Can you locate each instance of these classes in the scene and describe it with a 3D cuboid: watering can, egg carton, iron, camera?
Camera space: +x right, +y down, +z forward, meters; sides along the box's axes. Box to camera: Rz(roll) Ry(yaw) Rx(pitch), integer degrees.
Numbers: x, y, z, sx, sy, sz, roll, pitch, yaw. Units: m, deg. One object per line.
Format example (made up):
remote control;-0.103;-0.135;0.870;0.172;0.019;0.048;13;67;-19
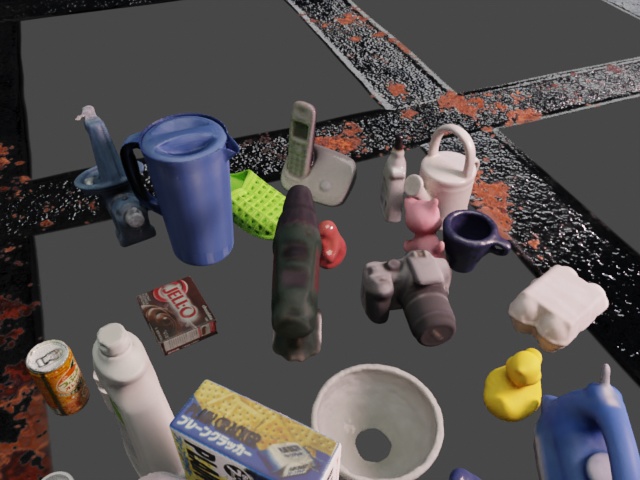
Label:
watering can;0.225;-0.114;1.031;0.100;0.194;0.173;23;48;21
egg carton;0.372;0.104;0.896;0.151;0.069;0.107;-31;52;-29
iron;0.334;0.278;0.661;0.118;0.141;0.258;4;44;3
camera;0.145;0.089;0.883;0.143;0.101;0.136;-6;44;-8

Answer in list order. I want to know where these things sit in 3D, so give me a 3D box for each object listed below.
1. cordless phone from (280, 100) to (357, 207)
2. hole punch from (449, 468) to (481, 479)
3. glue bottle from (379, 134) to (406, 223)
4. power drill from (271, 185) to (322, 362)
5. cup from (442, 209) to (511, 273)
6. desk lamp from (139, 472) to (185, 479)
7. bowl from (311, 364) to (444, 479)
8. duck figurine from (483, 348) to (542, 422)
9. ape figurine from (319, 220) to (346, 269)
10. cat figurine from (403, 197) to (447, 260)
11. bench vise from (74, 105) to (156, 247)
cordless phone;-0.001;-0.163;1.082;0.147;0.185;0.094;21;47;19
hole punch;0.179;0.327;0.642;0.101;0.091;0.109;14;45;13
glue bottle;0.137;-0.118;1.047;0.037;0.173;0.078;-3;44;-4
power drill;-0.034;0.065;0.825;0.075;0.208;0.229;0;44;-1
cup;0.259;0.014;0.969;0.117;0.095;0.092;26;49;23
desk lamp;-0.095;0.334;0.538;0.202;0.214;0.118;21;47;19
bowl;0.071;0.248;0.734;0.167;0.075;0.167;1;44;-1
duck figurine;0.272;0.193;0.789;0.077;0.086;0.105;31;51;28
ape figurine;0.009;0.003;0.975;0.076;0.092;0.077;-9;45;-10
cat figurine;0.183;-0.015;0.980;0.067;0.118;0.127;-8;44;-9
bench vise;-0.347;-0.113;0.994;0.206;0.220;0.122;30;51;27
